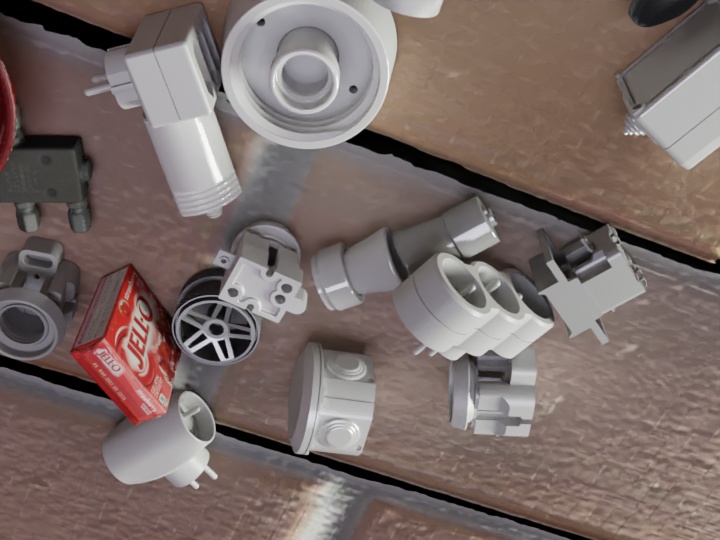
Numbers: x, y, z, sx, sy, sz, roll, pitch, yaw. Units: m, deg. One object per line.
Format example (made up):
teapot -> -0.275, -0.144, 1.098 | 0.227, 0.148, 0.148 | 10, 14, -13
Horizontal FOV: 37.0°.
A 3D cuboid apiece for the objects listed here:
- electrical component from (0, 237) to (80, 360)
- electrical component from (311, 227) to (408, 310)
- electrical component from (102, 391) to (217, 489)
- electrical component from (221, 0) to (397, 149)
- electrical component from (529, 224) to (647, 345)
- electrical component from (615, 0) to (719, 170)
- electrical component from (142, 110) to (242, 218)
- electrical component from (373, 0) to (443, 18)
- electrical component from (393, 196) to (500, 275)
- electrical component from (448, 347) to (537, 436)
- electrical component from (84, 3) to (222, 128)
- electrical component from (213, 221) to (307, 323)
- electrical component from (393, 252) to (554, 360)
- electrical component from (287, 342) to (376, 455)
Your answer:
electrical component -> -0.229, 0.026, 0.748 | 0.058, 0.057, 0.078 | 11, 123, -6
electrical component -> 0.000, 0.000, 0.733 | 0.055, 0.045, 0.045 | -19, 121, 14
electrical component -> -0.143, 0.140, 0.830 | 0.077, 0.044, 0.079 | -30, 118, 20
electrical component -> -0.032, -0.124, 0.642 | 0.108, 0.060, 0.108 | 1, 124, 1
electrical component -> 0.157, 0.005, 0.735 | 0.064, 0.042, 0.081 | -30, 119, 17
electrical component -> 0.203, -0.107, 0.647 | 0.061, 0.061, 0.096 | 39, 116, -22
electrical component -> -0.105, -0.069, 0.690 | 0.043, 0.043, 0.081 | -11, 123, 8
electrical component -> 0.052, -0.183, 0.610 | 0.079, 0.044, 0.077 | 12, 123, -8
electrical component -> 0.060, -0.021, 0.721 | 0.065, 0.044, 0.044 | -28, 119, 13
electrical component -> 0.094, 0.088, 0.782 | 0.057, 0.058, 0.078 | 2, 136, 1
electrical component -> -0.128, -0.119, 0.644 | 0.077, 0.065, 0.047 | -12, 123, 9
electrical component -> -0.065, -0.002, 0.727 | 0.066, 0.055, 0.048 | 24, 121, -14
electrical component -> 0.067, 0.035, 0.719 | 0.074, 0.052, 0.138 | -42, 151, 25
electrical component -> -0.022, 0.095, 0.777 | 0.051, 0.080, 0.080 | 9, 124, -11
